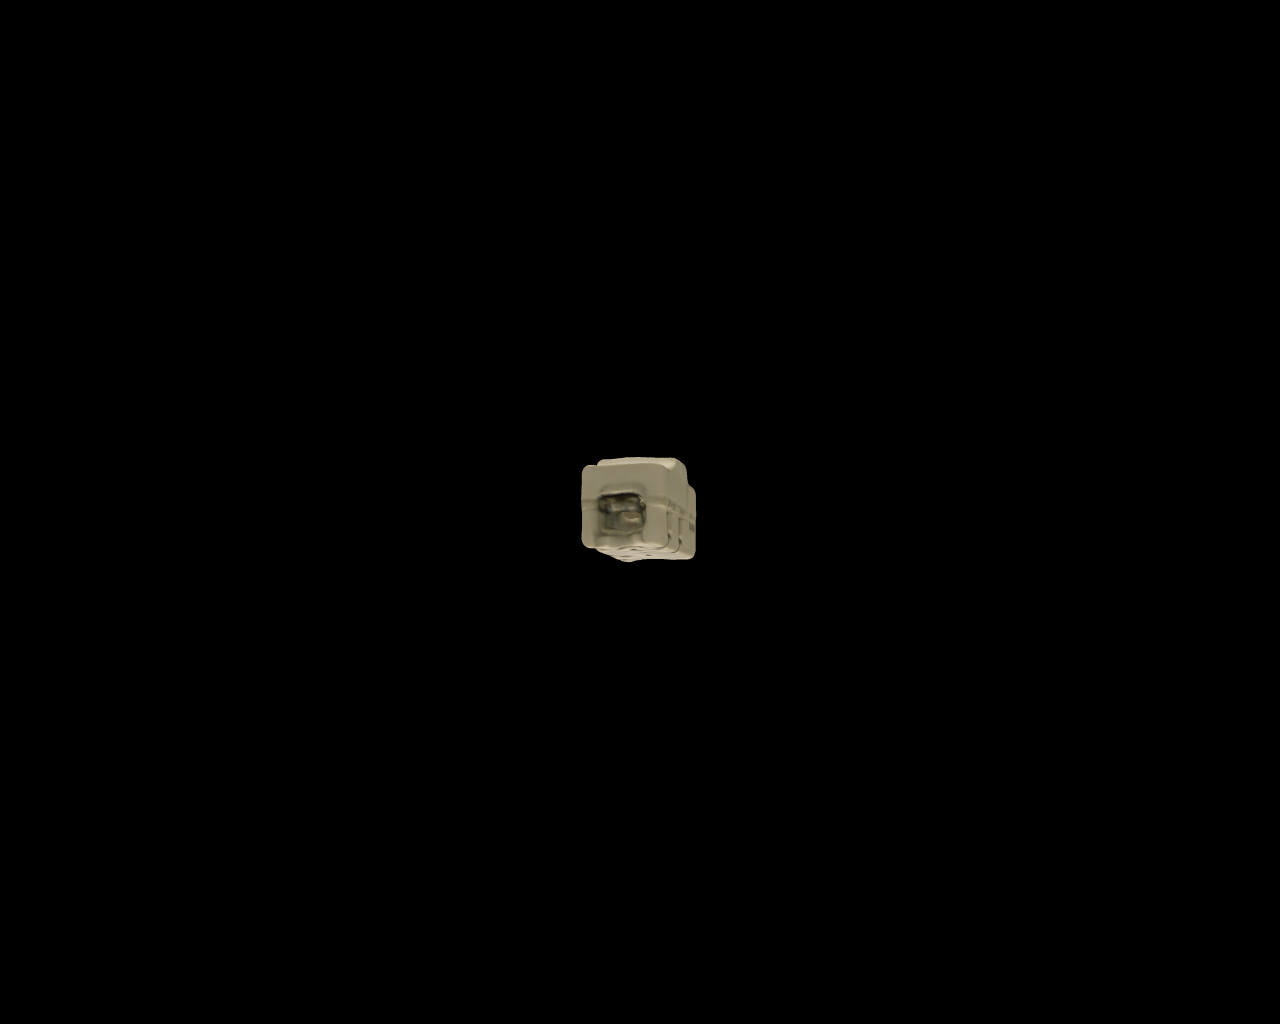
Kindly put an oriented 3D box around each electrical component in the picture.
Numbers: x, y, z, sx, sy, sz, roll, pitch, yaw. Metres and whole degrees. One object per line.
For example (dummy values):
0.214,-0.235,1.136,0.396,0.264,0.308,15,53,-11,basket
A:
0.001,-0.003,0.650,0.050,0.055,0.089,-3,-10,15,electrical component
